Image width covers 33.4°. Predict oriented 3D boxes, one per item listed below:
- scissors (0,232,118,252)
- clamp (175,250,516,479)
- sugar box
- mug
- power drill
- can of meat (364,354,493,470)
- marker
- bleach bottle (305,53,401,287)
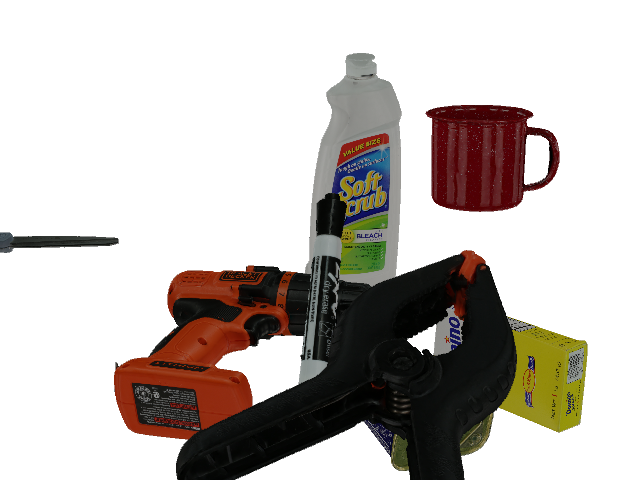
[{"bbox_3d":[-0.276,0.009,0.872,0.202,0.016,0.096,5,24,6],"label":"scissors"},{"bbox_3d":[0.038,0.069,0.433,0.120,0.039,0.171,31,51,22],"label":"clamp"},{"bbox_3d":[0.199,0.131,1.147,0.048,0.093,0.177,-10,18,-43],"label":"sugar box"},{"bbox_3d":[0.151,-0.072,0.940,0.117,0.081,0.093,3,16,14],"label":"mug"},{"bbox_3d":[-0.057,0.080,0.812,0.185,0.057,0.187,1,23,19],"label":"power drill"},{"bbox_3d":[0.090,0.153,0.967,0.102,0.057,0.084,-9,32,-24],"label":"can of meat"},{"bbox_3d":[0.002,0.029,0.641,0.020,0.121,0.020,5,-18,1],"label":"marker"},{"bbox_3d":[0.033,-0.069,1.115,0.102,0.251,0.068,-2,25,-3],"label":"bleach bottle"}]
